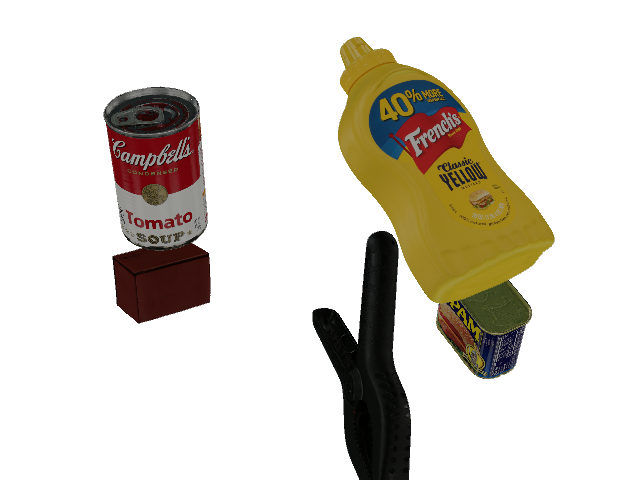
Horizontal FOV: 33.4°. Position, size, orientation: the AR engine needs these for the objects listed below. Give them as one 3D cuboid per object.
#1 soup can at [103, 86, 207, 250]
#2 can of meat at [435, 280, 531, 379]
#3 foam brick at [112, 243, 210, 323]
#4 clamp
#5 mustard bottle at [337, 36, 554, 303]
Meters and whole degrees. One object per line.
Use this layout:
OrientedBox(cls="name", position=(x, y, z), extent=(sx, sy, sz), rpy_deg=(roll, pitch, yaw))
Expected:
OrientedBox(cls="soup can", position=(-0.120, -0.052, 0.786), extent=(0.068, 0.102, 0.068), rpy_deg=(0, 37, 0))
OrientedBox(cls="can of meat", position=(0.159, 0.077, 1.066), extent=(0.057, 0.084, 0.102), rpy_deg=(-21, 52, -18))
OrientedBox(cls="foam brick", position=(-0.149, 0.036, 1.006), extent=(0.078, 0.051, 0.053), rpy_deg=(-15, 25, -30))
OrientedBox(cls="clamp", position=(0.041, 0.108, 0.848), extent=(0.036, 0.210, 0.165), rpy_deg=(0, -33, -18))
OrientedBox(cls="mustard bottle", position=(0.066, -0.056, 0.703), extent=(0.096, 0.192, 0.058), rpy_deg=(-19, -22, -29))
